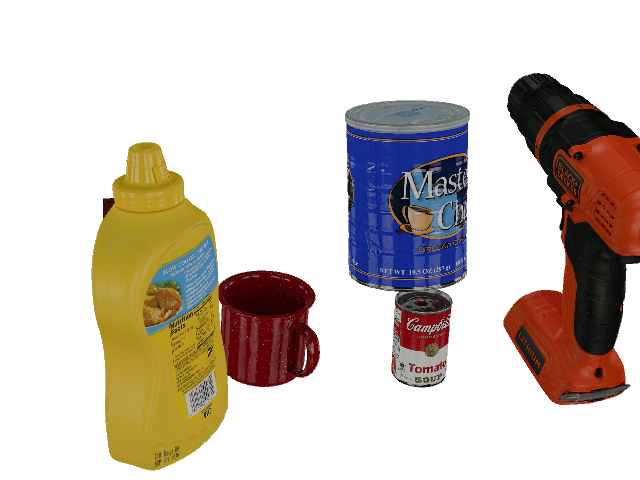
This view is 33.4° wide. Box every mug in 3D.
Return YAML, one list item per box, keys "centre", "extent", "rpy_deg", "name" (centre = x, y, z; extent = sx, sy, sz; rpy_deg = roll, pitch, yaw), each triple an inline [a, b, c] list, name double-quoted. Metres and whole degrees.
- centre: [-0.045, 0.089, 1.010]
  extent: [0.117, 0.081, 0.093]
  rpy_deg: [25, 32, 36]
  name: "mug"

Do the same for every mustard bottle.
- centre: [-0.097, 0.035, 0.643]
  extent: [0.058, 0.192, 0.096]
  rpy_deg: [10, 26, 26]
  name: "mustard bottle"

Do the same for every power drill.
- centre: [0.165, 0.000, 0.712]
  extent: [0.057, 0.188, 0.184]
  rpy_deg: [-9, 36, -10]
  name: "power drill"

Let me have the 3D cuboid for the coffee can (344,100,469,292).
- centre: [0.073, -0.040, 0.899]
  extent: [0.103, 0.140, 0.103]
  rpy_deg: [-2, 18, 0]
  name: "coffee can"

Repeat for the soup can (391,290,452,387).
- centre: [0.120, 0.116, 1.282]
  extent: [0.068, 0.102, 0.068]
  rpy_deg: [1, 23, -1]
  name: "soup can"

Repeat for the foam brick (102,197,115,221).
- centre: [-0.193, -0.014, 1.143]
  extent: [0.078, 0.051, 0.053]
  rpy_deg: [-3, 24, -16]
  name: "foam brick"
